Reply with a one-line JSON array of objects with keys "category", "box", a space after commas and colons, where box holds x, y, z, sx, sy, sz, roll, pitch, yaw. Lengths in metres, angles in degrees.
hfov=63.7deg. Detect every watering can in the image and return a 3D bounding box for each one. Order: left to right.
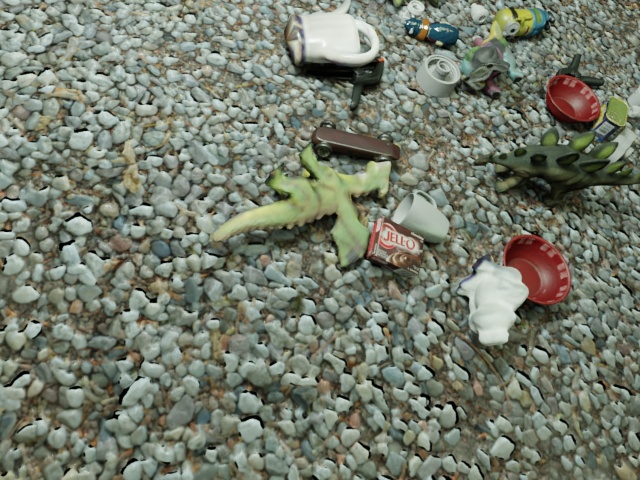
[{"category": "watering can", "box": [0.020, -0.521, 1.280, 0.224, 0.101, 0.356, -5, 46, -10]}]

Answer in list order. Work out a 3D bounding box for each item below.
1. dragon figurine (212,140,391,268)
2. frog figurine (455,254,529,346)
[{"category": "dragon figurine", "box": [0.003, -0.052, 1.030, 0.417, 0.243, 0.120, -46, 0, -29]}, {"category": "frog figurine", "box": [0.346, 0.129, 1.003, 0.121, 0.163, 0.135, 27, -56, -35]}]
